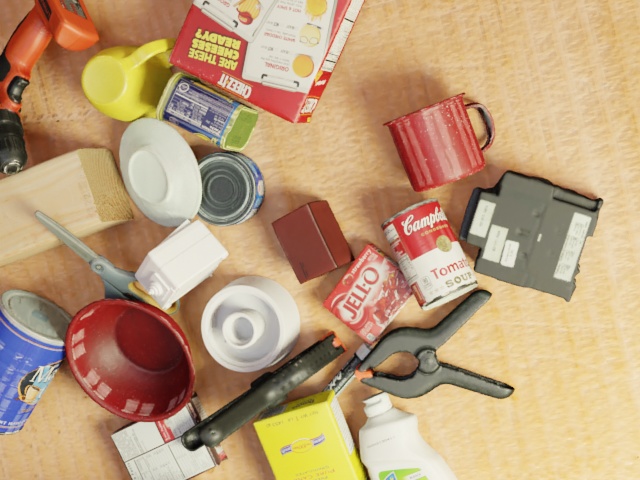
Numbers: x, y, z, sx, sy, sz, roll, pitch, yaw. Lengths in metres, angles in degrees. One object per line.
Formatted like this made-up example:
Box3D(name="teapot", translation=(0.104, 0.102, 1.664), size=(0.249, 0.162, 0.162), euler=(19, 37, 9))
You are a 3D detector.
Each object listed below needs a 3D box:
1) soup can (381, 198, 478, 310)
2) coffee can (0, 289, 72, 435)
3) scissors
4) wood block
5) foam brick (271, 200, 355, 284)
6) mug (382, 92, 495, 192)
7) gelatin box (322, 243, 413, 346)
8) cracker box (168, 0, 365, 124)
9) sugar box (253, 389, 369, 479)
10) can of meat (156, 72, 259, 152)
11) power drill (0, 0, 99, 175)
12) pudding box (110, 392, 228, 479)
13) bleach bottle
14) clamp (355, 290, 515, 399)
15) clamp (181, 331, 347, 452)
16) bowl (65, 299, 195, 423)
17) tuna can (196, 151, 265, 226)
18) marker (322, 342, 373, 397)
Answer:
Box3D(name="soup can", translation=(0.116, 0.016, 1.134), size=(0.069, 0.068, 0.102), euler=(-28, 79, 15))
Box3D(name="coffee can", translation=(-0.363, 0.144, 1.263), size=(0.103, 0.102, 0.140), euler=(36, 103, 9))
Box3D(name="scissors", translation=(-0.255, 0.043, 1.219), size=(0.201, 0.016, 0.096), euler=(30, 123, -23))
Box3D(name="wood block", translation=(-0.337, -0.032, 1.245), size=(0.206, 0.090, 0.090), euler=(-19, 90, 16))
Box3D(name="foam brick", translation=(-0.008, 0.001, 1.178), size=(0.053, 0.051, 0.078), euler=(-26, 88, 27))
Box3D(name="mug", translation=(0.133, -0.105, 1.123), size=(0.117, 0.093, 0.081), euler=(-23, 95, -21))
Box3D(name="gelatin box", translation=(0.056, 0.060, 1.181), size=(0.073, 0.030, 0.089), euler=(39, 103, 8))
Box3D(name="cracker box", translation=(-0.045, -0.256, 1.157), size=(0.164, 0.072, 0.214), euler=(27, 103, 12))
Box3D(name="sugar box", translation=(0.001, 0.264, 1.195), size=(0.093, 0.048, 0.176), euler=(-19, 97, 16))
Box3D(name="can of meat", translation=(-0.121, -0.139, 1.173), size=(0.084, 0.102, 0.057), euler=(26, 97, 9))
Box3D(name="power drill", translation=(-0.329, -0.187, 1.200), size=(0.188, 0.057, 0.184), euler=(-44, 53, 20))
Box3D(name="pudding box", translation=(-0.178, 0.244, 1.258), size=(0.114, 0.039, 0.090), euler=(-27, 89, 17))
Box3D(name="bleach bottle", translation=(0.118, 0.283, 1.171), size=(0.103, 0.068, 0.251), euler=(-25, 86, 15))
Box3D(name="clamp", translation=(0.126, 0.137, 1.163), size=(0.171, 0.039, 0.120), euler=(-22, 85, 10))
Box3D(name="clamp", translation=(-0.059, 0.167, 1.161), size=(0.210, 0.165, 0.036), euler=(-33, 88, -12))
Box3D(name="bowl", translation=(-0.208, 0.128, 1.223), size=(0.162, 0.055, 0.162), euler=(8, 116, 16))
Box3D(name="tuna can", translation=(-0.107, -0.058, 1.211), size=(0.086, 0.033, 0.086), euler=(1, 96, 15))
Box3D(name="marker", translation=(0.019, 0.165, 1.207), size=(0.020, 0.020, 0.121), euler=(41, 104, 8))
